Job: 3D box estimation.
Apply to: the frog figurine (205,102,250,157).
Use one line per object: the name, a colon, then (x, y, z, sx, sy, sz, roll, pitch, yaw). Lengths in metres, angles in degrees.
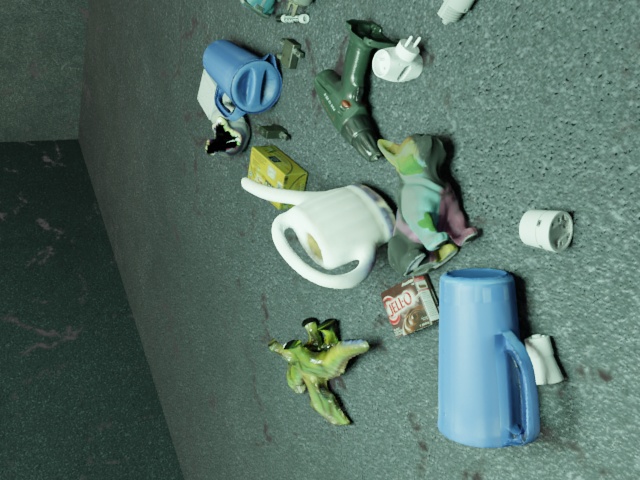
frog figurine: (-0.249, -0.310, 1.429, 0.163, 0.123, 0.134, -85, 0, -56)

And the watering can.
watering can: (0.003, -0.050, 0.989, 0.354, 0.226, 0.101, 51, 154, 36)

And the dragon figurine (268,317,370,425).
dragon figurine: (0.016, 0.315, 1.185, 0.409, 0.123, 0.241, -5, 111, 58)
